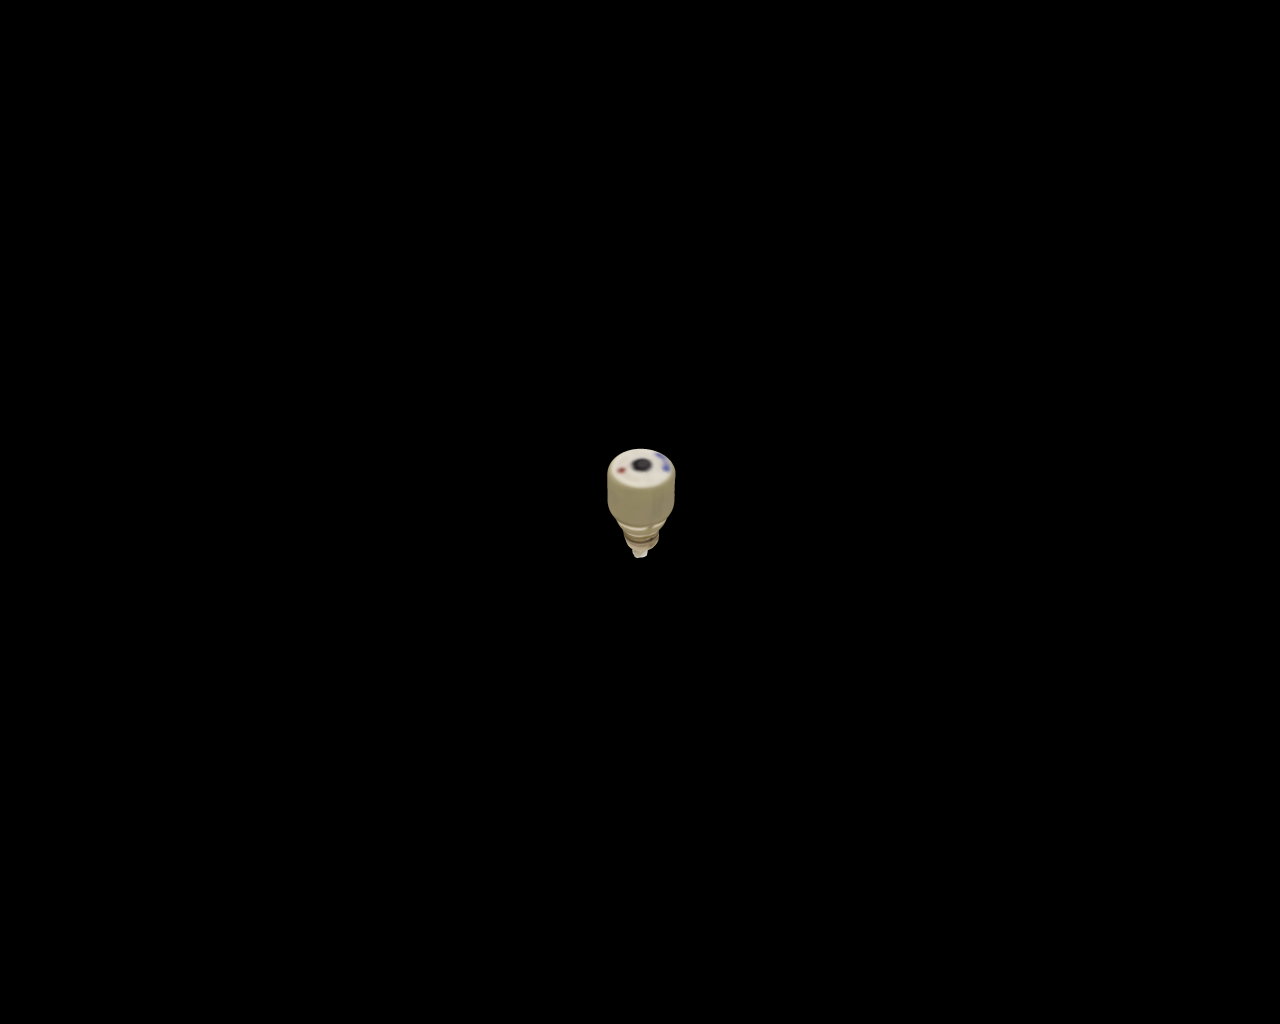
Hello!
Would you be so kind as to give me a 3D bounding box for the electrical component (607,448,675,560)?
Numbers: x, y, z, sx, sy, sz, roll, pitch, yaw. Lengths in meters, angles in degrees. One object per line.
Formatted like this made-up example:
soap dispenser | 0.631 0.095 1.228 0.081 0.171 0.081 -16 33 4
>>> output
electrical component | 0.001 -0.003 0.650 0.040 0.078 0.040 0 42 0
